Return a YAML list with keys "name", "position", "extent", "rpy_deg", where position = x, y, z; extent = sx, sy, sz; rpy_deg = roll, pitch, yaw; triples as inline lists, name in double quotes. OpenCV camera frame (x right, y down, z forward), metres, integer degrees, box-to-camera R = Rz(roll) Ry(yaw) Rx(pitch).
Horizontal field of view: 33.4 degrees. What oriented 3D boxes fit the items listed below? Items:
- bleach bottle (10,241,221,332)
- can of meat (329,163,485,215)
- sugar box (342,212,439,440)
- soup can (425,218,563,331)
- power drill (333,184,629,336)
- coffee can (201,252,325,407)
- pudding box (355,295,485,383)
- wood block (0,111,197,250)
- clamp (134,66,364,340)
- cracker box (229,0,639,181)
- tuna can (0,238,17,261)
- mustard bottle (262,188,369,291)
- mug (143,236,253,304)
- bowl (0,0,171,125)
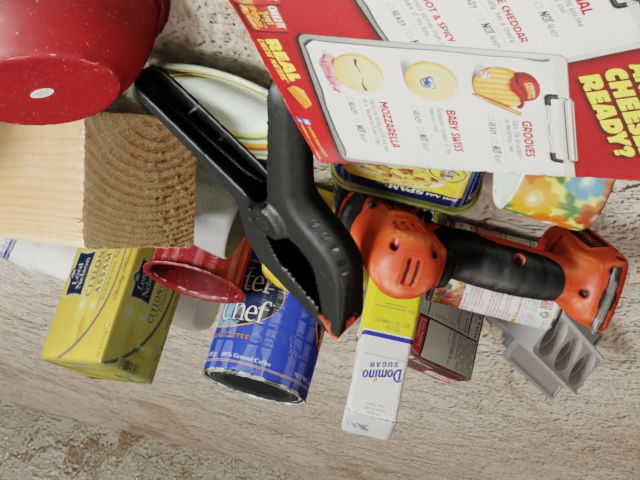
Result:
- name: "bleach bottle"
  position: [-0.235, 0.032, 1.165]
  extent: [0.251, 0.068, 0.102]
  rpy_deg: [17, 180, 11]
- name: "can of meat"
  position: [0.059, -0.064, 0.667]
  extent: [0.102, 0.057, 0.084]
  rpy_deg: [14, 159, 4]
- name: "sugar box"
  position: [0.054, 0.063, 0.843]
  extent: [0.048, 0.176, 0.093]
  rpy_deg: [14, 162, 4]
- name: "soup can"
  position: [0.141, 0.028, 0.843]
  extent: [0.102, 0.068, 0.068]
  rpy_deg: [14, 161, 3]
- name: "power drill"
  position: [0.105, 0.003, 0.750]
  extent: [0.187, 0.057, 0.184]
  rpy_deg: [10, -161, -12]
- name: "coffee can"
  position: [-0.044, 0.075, 1.015]
  extent: [0.103, 0.140, 0.103]
  rpy_deg: [15, 162, 5]
- name: "pudding box"
  position: [0.095, 0.069, 0.965]
  extent: [0.113, 0.090, 0.039]
  rpy_deg: [27, 157, -28]
- name: "wood block"
  position: [-0.185, -0.045, 0.783]
  extent: [0.090, 0.091, 0.207]
  rpy_deg: [-1, -176, -41]
- name: "clamp"
  position: [-0.033, -0.026, 0.673]
  extent: [0.165, 0.036, 0.210]
  rpy_deg: [19, 142, 46]
- name: "cracker box"
  position: [0.072, -0.106, 0.481]
  extent: [0.214, 0.072, 0.164]
  rpy_deg: [5, 145, 30]
- name: "tuna can"
  position: [-0.299, -0.026, 1.022]
  extent: [0.033, 0.086, 0.086]
  rpy_deg: [24, 160, -16]
- name: "mustard bottle"
  position: [-0.006, 0.001, 0.881]
  extent: [0.096, 0.058, 0.191]
  rpy_deg: [9, 165, 5]
- name: "mug"
  position: [-0.098, 0.006, 0.954]
  extent: [0.093, 0.081, 0.117]
  rpy_deg: [12, 160, 12]
- name: "bowl"
  position: [-0.166, -0.111, 0.629]
  extent: [0.162, 0.055, 0.162]
  rpy_deg: [-8, 163, -3]
